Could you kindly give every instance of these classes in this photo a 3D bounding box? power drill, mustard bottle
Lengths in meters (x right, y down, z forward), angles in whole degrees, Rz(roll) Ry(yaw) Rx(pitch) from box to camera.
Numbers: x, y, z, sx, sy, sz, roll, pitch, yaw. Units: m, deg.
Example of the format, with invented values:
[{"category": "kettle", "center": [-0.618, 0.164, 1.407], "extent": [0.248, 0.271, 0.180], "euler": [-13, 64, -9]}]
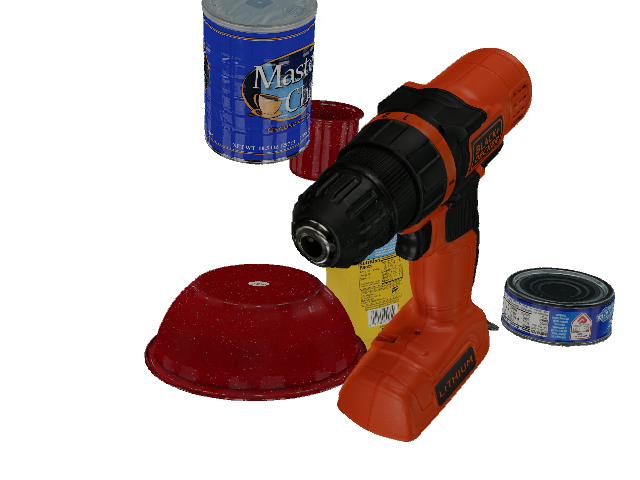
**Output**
[{"category": "power drill", "center": [0.047, 0.012, 0.550], "extent": [0.057, 0.188, 0.184], "euler": [24, 43, 27]}, {"category": "mustard bottle", "center": [0.044, 0.006, 0.994], "extent": [0.096, 0.192, 0.058], "euler": [-13, 24, -24]}]

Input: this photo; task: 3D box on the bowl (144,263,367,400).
[{"category": "bowl", "center": [-0.045, 0.056, 0.764], "extent": [0.162, 0.055, 0.162], "euler": [1, 17, -1]}]

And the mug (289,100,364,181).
[{"category": "mug", "center": [0.010, -0.125, 1.327], "extent": [0.093, 0.081, 0.117], "euler": [15, 24, 24]}]

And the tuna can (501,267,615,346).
[{"category": "tuna can", "center": [0.186, 0.050, 0.834], "extent": [0.086, 0.034, 0.086], "euler": [1, 19, -1]}]

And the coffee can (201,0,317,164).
[{"category": "coffee can", "center": [-0.057, -0.157, 0.985], "extent": [0.103, 0.140, 0.103], "euler": [2, 37, -2]}]
